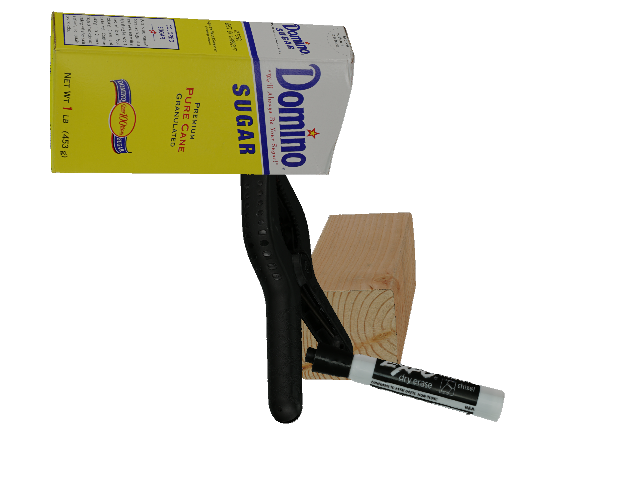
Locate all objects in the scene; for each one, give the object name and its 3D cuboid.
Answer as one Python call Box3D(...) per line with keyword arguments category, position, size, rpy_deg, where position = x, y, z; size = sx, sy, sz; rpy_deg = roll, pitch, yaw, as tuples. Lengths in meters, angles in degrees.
Box3D(category="sugar box", position=(-0.073, -0.085, 0.646), size=(0.176, 0.048, 0.093), rpy_deg=(1, -45, -13))
Box3D(category="clamp", position=(-0.023, 0.028, 0.866), size=(0.036, 0.210, 0.164), rpy_deg=(-12, 1, 19))
Box3D(category="marker", position=(0.050, 0.084, 0.643), size=(0.121, 0.020, 0.020), rpy_deg=(15, 1, 4))
Box3D(category="wood block", position=(0.039, 0.049, 1.037), size=(0.091, 0.090, 0.206), rpy_deg=(-1, 21, 10))
